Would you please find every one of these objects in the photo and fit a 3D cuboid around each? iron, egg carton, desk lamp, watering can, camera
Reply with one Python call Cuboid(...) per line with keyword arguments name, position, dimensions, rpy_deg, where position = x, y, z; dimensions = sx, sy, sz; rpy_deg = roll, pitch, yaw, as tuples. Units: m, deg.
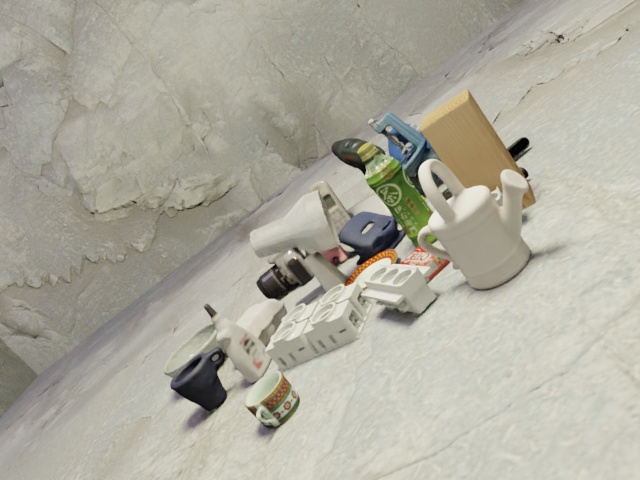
Cuboid(name="iron", position=(0.255, -0.260, 1.536), dimensions=(0.119, 0.141, 0.257), rpy_deg=(-41, 14, -10))
Cuboid(name="egg carton", position=(-0.136, 0.193, 1.228), dimensions=(0.107, 0.069, 0.150), rpy_deg=(-25, 19, 44))
Cuboid(name="desk lamp", position=(-0.027, 0.032, 1.158), dimensions=(0.203, 0.214, 0.118), rpy_deg=(-36, 14, 10))
Cuboid(name="watering can", position=(0.210, -0.037, 0.808), dimensions=(0.172, 0.194, 0.101), rpy_deg=(-35, 14, 15))
Cuboid(name="camera", position=(-0.097, 0.076, 1.442), dimensions=(0.137, 0.101, 0.143), rpy_deg=(-38, 14, 2))

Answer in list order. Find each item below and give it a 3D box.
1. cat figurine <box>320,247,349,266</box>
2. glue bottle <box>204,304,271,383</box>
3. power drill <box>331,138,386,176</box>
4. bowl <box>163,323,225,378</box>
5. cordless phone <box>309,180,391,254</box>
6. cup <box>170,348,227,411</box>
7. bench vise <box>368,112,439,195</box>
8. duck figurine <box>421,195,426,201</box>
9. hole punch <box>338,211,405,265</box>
Cuboid(name="cat figurine", position=(0.012, 0.005, 1.352), dimensions=(0.067, 0.118, 0.128), rpy_deg=(-35, 14, 15))
Cuboid(name="glue bottle", position=(-0.164, 0.188, 1.092), dimensions=(0.037, 0.173, 0.078), rpy_deg=(-32, 15, 26))
Cuboid(name="power drill", position=(0.123, -0.166, 1.427), dimensions=(0.076, 0.208, 0.229), rpy_deg=(-41, 14, -10))
Cuboid(name="bowl", position=(-0.275, 0.271, 1.324), dimensions=(0.167, 0.075, 0.167), rpy_deg=(-36, 14, 11))
Cuboid(name="cordless phone", position=(0.072, -0.075, 1.313), dimensions=(0.147, 0.185, 0.094), rpy_deg=(-35, 14, 16))
Cuboid(name="cup", position=(-0.217, 0.275, 1.115), dimensions=(0.118, 0.095, 0.091), rpy_deg=(-41, 14, -8))
Cuboid(name="bench vise", position=(0.226, -0.224, 1.323), dimensions=(0.207, 0.220, 0.121), rpy_deg=(-36, 14, 9))
Cuboid(name="duck figurine", position=(0.186, -0.094, 1.289), dimensions=(0.077, 0.086, 0.104), rpy_deg=(-34, 14, 16))
Cuboid(name="hole punch", position=(0.109, -0.013, 1.214), dimensions=(0.109, 0.091, 0.101), rpy_deg=(-47, 16, -31))
